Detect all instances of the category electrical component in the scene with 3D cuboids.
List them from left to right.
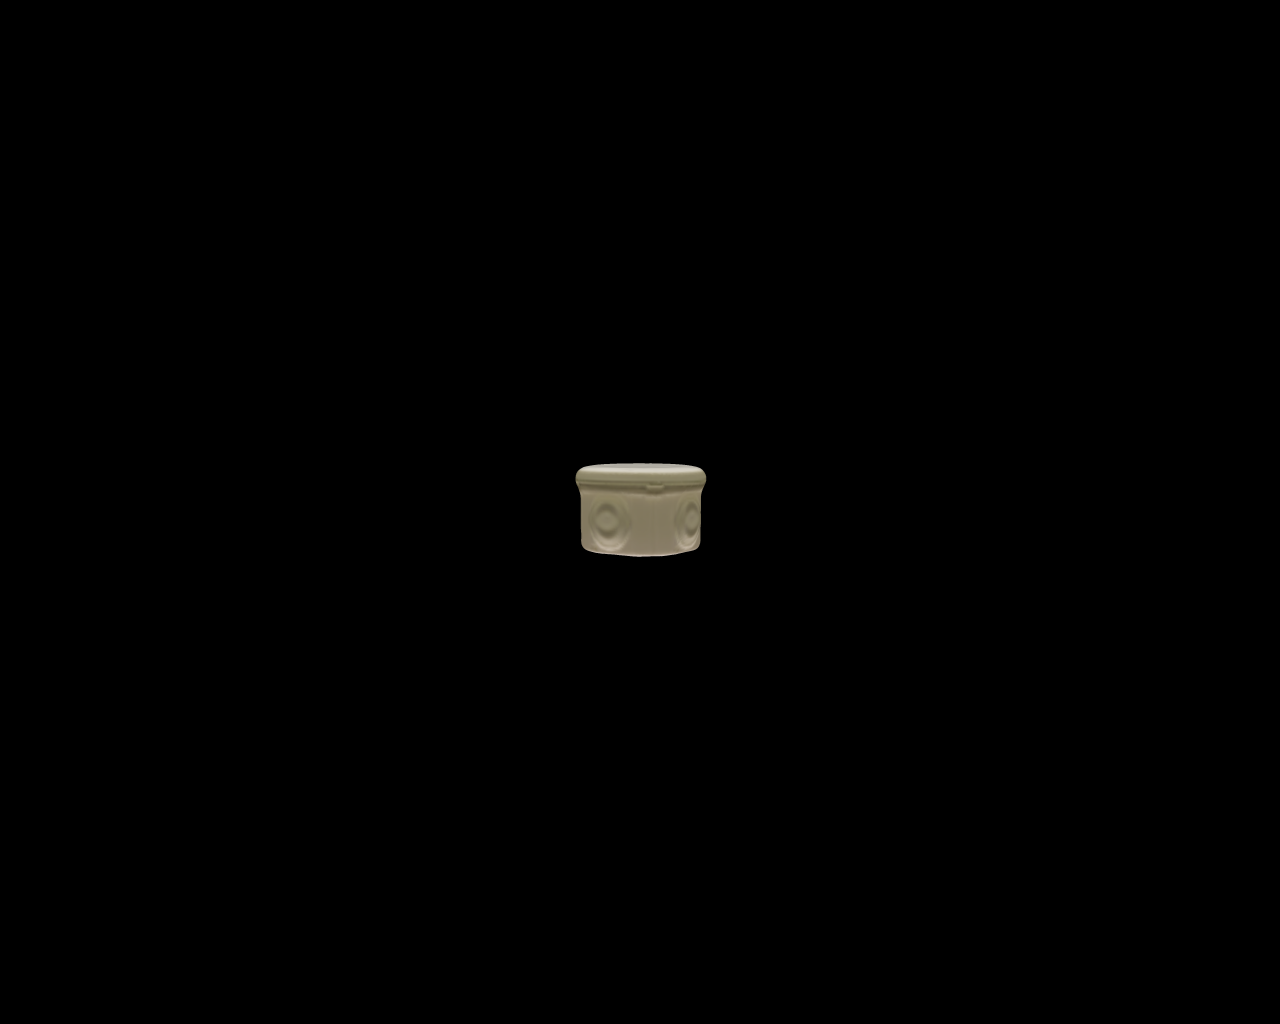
[{"bbox_3d":[0.001,-0.003,0.650,0.080,0.051,0.080,0,5,0],"label":"electrical component"}]
